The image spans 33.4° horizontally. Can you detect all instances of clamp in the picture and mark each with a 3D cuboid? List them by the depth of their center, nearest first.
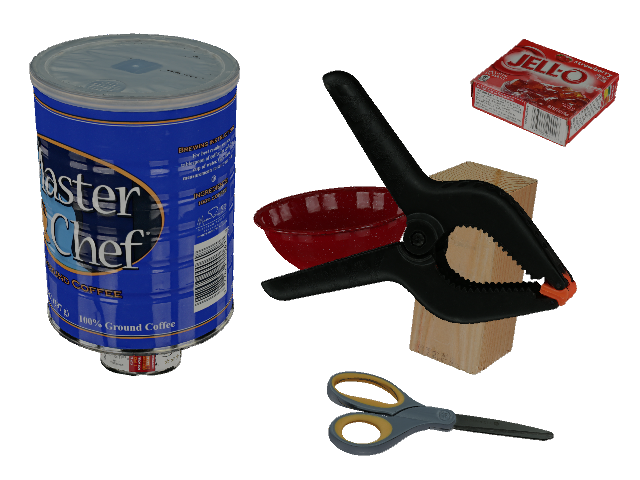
[{"bbox_3d":[0.067,-0.014,0.697,0.210,0.165,0.036,16,16,22],"label":"clamp"}]

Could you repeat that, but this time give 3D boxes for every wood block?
[{"bbox_3d":[0.168,0.029,1.177,0.090,0.206,0.090,19,25,33],"label":"wood block"}]

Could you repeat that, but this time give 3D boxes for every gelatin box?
[{"bbox_3d":[0.173,-0.117,0.828,0.089,0.030,0.073,30,53,31],"label":"gelatin box"}]

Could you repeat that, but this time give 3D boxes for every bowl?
[{"bbox_3d":[0.017,-0.007,1.050,0.162,0.055,0.162,-7,16,2],"label":"bowl"}]

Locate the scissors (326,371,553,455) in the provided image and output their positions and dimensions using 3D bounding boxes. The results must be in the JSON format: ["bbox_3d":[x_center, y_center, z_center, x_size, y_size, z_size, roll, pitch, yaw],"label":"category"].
[{"bbox_3d":[0.094,0.167,0.927,0.202,0.016,0.096,18,42,14],"label":"scissors"}]

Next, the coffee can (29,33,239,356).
[{"bbox_3d":[-0.095,-0.026,0.558,0.103,0.140,0.103,3,27,-2],"label":"coffee can"}]

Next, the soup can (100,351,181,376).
[{"bbox_3d":[-0.144,0.051,0.864,0.068,0.102,0.068,4,15,-1],"label":"soup can"}]
